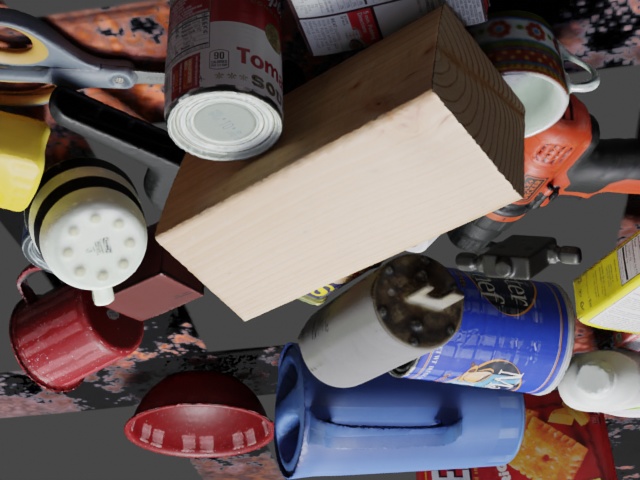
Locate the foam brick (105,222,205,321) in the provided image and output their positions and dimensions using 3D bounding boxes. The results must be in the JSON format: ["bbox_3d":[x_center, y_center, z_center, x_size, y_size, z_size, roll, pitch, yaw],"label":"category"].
[{"bbox_3d":[-0.140,0.027,0.889,0.078,0.051,0.052,-22,144,31],"label":"foam brick"}]

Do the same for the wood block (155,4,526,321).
[{"bbox_3d":[0.011,-0.041,0.646,0.206,0.090,0.090,-26,123,31],"label":"wood block"}]

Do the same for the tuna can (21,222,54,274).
[{"bbox_3d":[-0.194,-0.004,0.851,0.086,0.034,0.086,-1,149,-1],"label":"tuna can"}]

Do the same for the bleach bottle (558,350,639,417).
[{"bbox_3d":[0.287,0.133,1.000,0.103,0.068,0.250,-9,168,23],"label":"bleach bottle"}]

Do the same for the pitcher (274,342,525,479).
[{"bbox_3d":[0.081,0.175,1.069,0.242,0.149,0.145,3,138,-14],"label":"pitcher"}]

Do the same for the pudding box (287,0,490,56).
[{"bbox_3d":[0.035,-0.154,0.609,0.113,0.039,0.090,-11,148,11],"label":"pudding box"}]

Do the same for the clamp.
[{"bbox_3d":[-0.095,-0.057,0.756,0.164,0.036,0.210,-2,154,-3],"label":"clamp"}]

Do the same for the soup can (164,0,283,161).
[{"bbox_3d":[-0.055,-0.106,0.621,0.068,0.102,0.068,-2,149,-1],"label":"soup can"}]

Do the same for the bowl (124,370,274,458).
[{"bbox_3d":[-0.128,0.182,1.145,0.162,0.055,0.162,-1,149,-1],"label":"bowl"}]

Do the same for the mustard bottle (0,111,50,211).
[{"bbox_3d":[-0.284,-0.069,0.712,0.191,0.058,0.096,13,160,-22],"label":"mustard bottle"}]

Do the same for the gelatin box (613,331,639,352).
[{"bbox_3d":[0.288,0.047,0.925,0.030,0.073,0.089,15,146,-25],"label":"gelatin box"}]

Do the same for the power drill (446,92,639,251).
[{"bbox_3d":[0.203,-0.036,0.798,0.187,0.057,0.185,6,152,-14],"label":"power drill"}]

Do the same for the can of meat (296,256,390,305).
[{"bbox_3d":[-0.005,0.001,0.850,0.101,0.057,0.084,23,138,-36],"label":"can of meat"}]

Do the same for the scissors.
[{"bbox_3d":[-0.139,-0.117,0.680,0.202,0.016,0.096,-5,151,4],"label":"scissors"}]

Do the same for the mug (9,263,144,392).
[{"bbox_3d":[-0.215,0.066,0.929,0.082,0.093,0.117,-27,105,27],"label":"mug"}]

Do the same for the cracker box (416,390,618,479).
[{"bbox_3d":[0.214,0.252,1.177,0.213,0.164,0.072,-3,147,2],"label":"cracker box"}]

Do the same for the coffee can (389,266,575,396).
[{"bbox_3d":[0.137,0.078,0.941,0.140,0.103,0.103,9,147,-17],"label":"coffee can"}]

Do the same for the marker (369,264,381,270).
[{"bbox_3d":[0.002,0.031,0.935,0.121,0.020,0.020,-21,145,28],"label":"marker"}]

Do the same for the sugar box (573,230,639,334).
[{"bbox_3d":[0.275,0.017,0.793,0.093,0.048,0.176,10,148,-18],"label":"sugar box"}]
